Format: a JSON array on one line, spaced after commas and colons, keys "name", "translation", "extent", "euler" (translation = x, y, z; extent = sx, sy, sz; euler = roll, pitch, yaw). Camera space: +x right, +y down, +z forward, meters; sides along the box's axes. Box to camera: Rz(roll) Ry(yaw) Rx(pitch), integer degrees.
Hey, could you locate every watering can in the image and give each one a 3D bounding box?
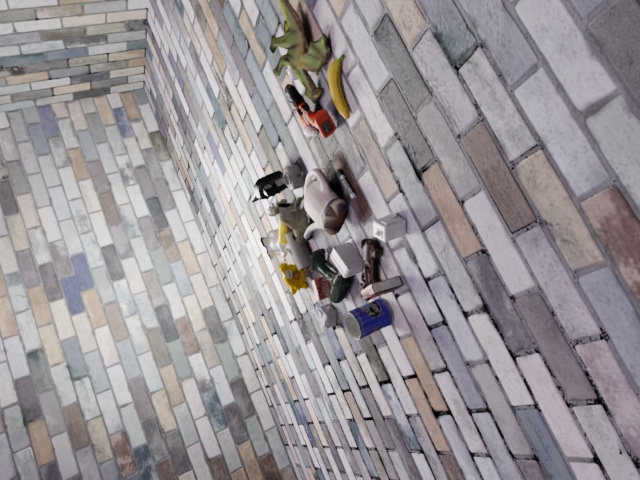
[{"name": "watering can", "translation": [0.006, -0.096, 1.910], "extent": [0.228, 0.105, 0.339], "euler": [47, 145, 42]}]

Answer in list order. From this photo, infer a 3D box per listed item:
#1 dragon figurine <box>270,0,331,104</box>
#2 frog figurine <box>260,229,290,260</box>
[{"name": "dragon figurine", "translation": [-0.050, -0.651, 1.708], "extent": [0.245, 0.124, 0.401], "euler": [24, 131, 35]}, {"name": "frog figurine", "translation": [-0.179, 0.010, 2.393], "extent": [0.158, 0.122, 0.139], "euler": [-21, 77, 29]}]
